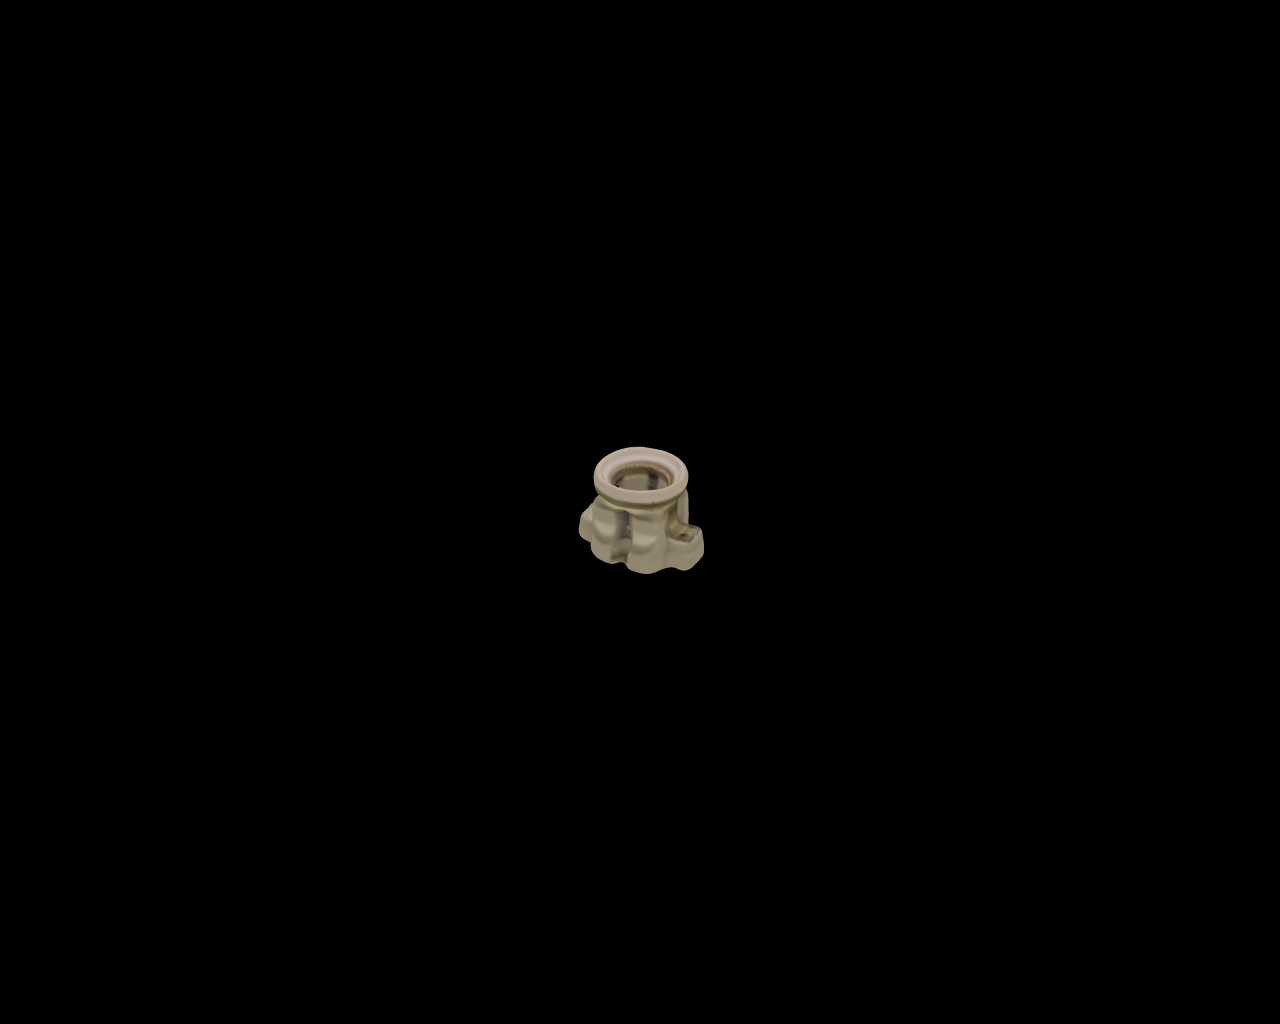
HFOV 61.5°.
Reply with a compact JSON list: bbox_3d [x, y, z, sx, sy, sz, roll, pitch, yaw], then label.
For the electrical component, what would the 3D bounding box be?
[{"bbox_3d":[0.001,-0.003,0.650,0.078,0.056,0.058,17,36,24],"label":"electrical component"}]
